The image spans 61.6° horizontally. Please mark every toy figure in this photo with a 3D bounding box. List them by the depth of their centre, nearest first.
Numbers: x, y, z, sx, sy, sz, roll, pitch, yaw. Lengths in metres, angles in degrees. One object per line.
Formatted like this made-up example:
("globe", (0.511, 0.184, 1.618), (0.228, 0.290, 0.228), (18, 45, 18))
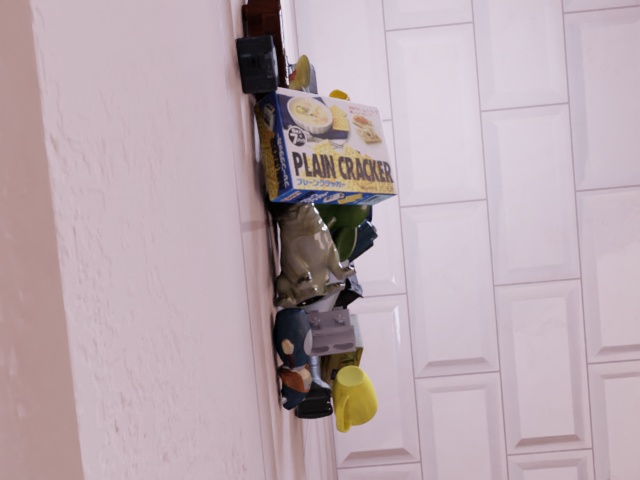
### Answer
("toy figure", (-0.040, 0.181, 0.807), (0.064, 0.058, 0.154), (-11, 100, -50))

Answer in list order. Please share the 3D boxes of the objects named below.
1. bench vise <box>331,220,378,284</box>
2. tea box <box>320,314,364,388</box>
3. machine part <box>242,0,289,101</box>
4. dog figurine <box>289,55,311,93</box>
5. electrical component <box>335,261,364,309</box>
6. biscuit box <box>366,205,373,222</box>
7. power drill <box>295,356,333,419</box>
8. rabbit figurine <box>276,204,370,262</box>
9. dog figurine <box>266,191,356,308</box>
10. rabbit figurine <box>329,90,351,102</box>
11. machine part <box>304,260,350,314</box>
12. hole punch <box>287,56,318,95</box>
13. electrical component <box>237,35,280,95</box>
("bench vise", (-0.005, -0.005, 1.170), (0.241, 0.223, 0.129), (53, 9, 13))
("tea box", (0.043, 0.249, 1.150), (0.098, 0.068, 0.169), (-98, -166, -50))
("machine part", (-0.081, -0.298, 0.847), (0.179, 0.056, 0.179), (-35, 120, -90))
("dog figurine", (-0.050, -0.222, 0.954), (0.191, 0.109, 0.219), (-35, 116, -85))
("electrical component", (0.026, 0.115, 1.232), (0.058, 0.134, 0.115), (35, 27, -38))
("biscuit box", (0.025, -0.070, 1.280), (0.062, 0.203, 0.059), (69, 18, -80))
("power drill", (-0.015, 0.245, 1.073), (0.207, 0.086, 0.231), (-87, 175, -47))
("rabbit figurine", (0.014, -0.037, 0.966), (0.121, 0.170, 0.159), (-73, 145, -82))
("dog figurine", (-0.040, 0.006, 0.887), (0.172, 0.121, 0.190), (-46, -121, 46))
("rabbit figurine", (-0.031, -0.277, 1.257), (0.162, 0.173, 0.121), (-39, 141, -31))
("machine part", (-0.004, 0.095, 1.007), (0.079, 0.079, 0.243), (84, 24, -43))
("hole punch", (-0.070, -0.305, 1.110), (0.116, 0.092, 0.142), (-29, 121, -56))
("electrical component", (-0.082, -0.232, 0.715), (0.119, 0.048, 0.074), (-91, 175, -65))
